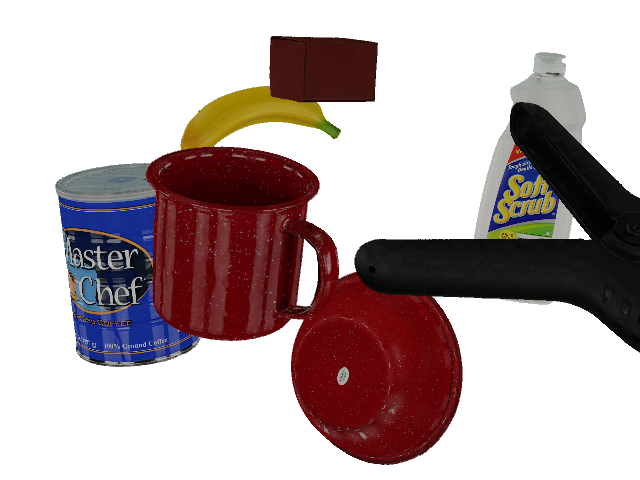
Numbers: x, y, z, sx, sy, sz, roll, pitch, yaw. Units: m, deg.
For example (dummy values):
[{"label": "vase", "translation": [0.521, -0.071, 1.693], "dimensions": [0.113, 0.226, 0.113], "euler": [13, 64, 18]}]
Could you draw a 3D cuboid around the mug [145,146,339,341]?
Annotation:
[{"label": "mug", "translation": [-0.040, 0.005, 0.581], "dimensions": [0.117, 0.081, 0.093], "euler": [19, 27, 27]}]

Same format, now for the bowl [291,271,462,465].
[{"label": "bowl", "translation": [0.031, 0.105, 0.865], "dimensions": [0.162, 0.162, 0.055], "euler": [0, 1, 35]}]

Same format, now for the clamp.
[{"label": "clamp", "translation": [0.132, 0.012, 0.486], "dimensions": [0.210, 0.036, 0.164], "euler": [31, 49, 31]}]

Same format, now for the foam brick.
[{"label": "foam brick", "translation": [0.002, -0.144, 0.901], "dimensions": [0.078, 0.051, 0.053], "euler": [-6, 16, -34]}]

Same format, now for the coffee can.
[{"label": "coffee can", "translation": [-0.153, 0.017, 0.858], "dimensions": [0.103, 0.140, 0.103], "euler": [-3, 17, 1]}]

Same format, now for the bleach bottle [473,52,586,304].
[{"label": "bleach bottle", "translation": [0.209, -0.064, 1.085], "dimensions": [0.103, 0.251, 0.068], "euler": [9, 20, 15]}]

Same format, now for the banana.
[{"label": "banana", "translation": [-0.068, -0.127, 1.092], "dimensions": [0.197, 0.037, 0.070], "euler": [-13, 51, -37]}]
